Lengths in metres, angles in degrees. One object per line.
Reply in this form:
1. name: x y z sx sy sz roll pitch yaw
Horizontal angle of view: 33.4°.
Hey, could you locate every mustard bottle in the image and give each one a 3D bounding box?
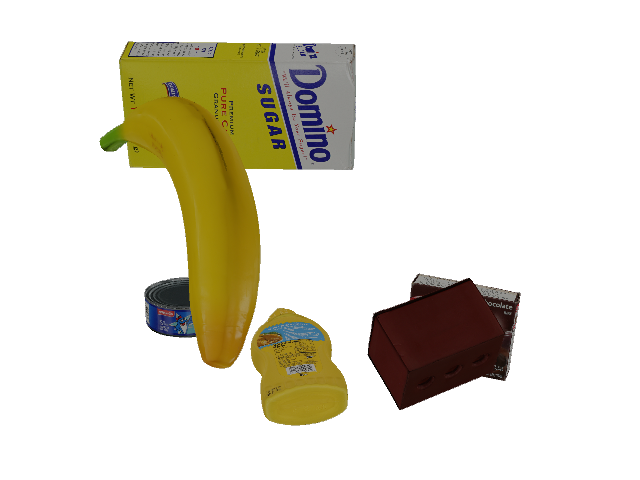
1. mustard bottle: -0.032 0.137 1.258 0.096 0.058 0.192 -8 31 -8

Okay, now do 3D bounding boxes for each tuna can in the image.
1. tuna can: -0.134 0.067 1.078 0.086 0.034 0.086 1 18 0

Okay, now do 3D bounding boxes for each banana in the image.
1. banana: -0.065 -0.022 0.554 0.037 0.070 0.198 13 30 -35

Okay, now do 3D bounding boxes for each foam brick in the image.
1. foam brick: 0.078 0.071 0.732 0.078 0.051 0.053 -20 -35 -18

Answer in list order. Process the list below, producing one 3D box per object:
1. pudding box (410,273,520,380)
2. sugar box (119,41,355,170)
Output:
1. pudding box: 0.147 0.090 1.117 0.113 0.090 0.039 9 21 13
2. sugar box: -0.061 -0.103 0.821 0.176 0.093 0.048 1 31 3
